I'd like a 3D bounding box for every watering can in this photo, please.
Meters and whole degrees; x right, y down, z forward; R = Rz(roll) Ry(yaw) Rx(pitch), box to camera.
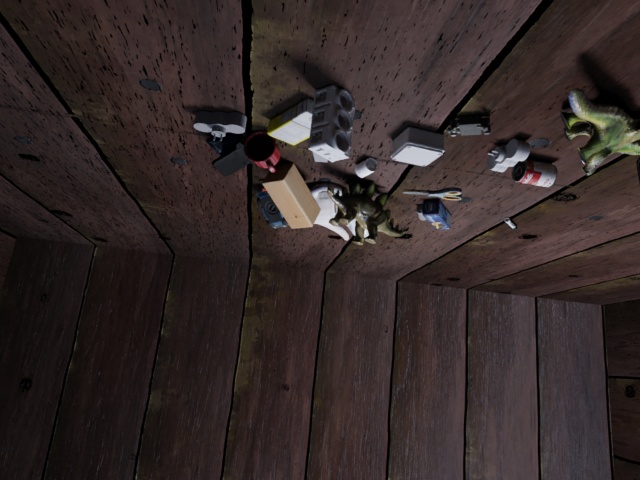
[{"bbox_3d":[0.006,-0.097,1.923,0.224,0.106,0.340,2,146,9],"label":"watering can"}]

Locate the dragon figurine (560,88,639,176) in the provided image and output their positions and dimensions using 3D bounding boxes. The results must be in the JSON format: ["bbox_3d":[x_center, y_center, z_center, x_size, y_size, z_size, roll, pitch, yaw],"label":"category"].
[{"bbox_3d":[0.677,-0.263,1.135,0.241,0.124,0.406,-20,159,21],"label":"dragon figurine"}]

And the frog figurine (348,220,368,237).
[{"bbox_3d":[0.151,-0.070,2.020,0.138,0.122,0.159,18,-173,36],"label":"frog figurine"}]
